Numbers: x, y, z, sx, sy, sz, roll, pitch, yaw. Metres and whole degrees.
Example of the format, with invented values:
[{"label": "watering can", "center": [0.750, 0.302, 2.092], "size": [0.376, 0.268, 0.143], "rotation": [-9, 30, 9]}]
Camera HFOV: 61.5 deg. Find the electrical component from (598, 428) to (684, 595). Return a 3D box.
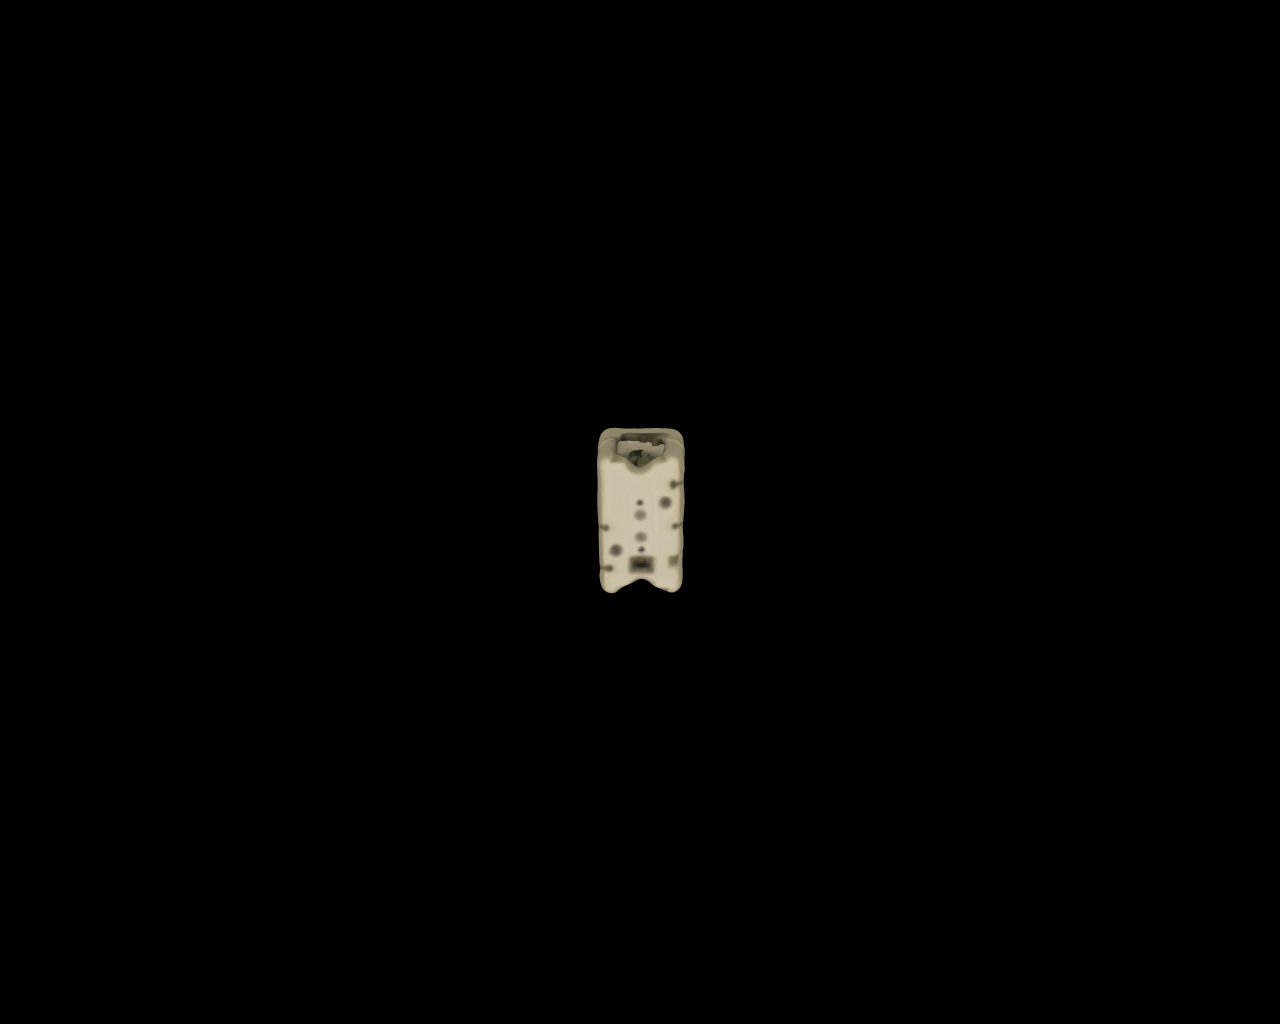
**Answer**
[{"label": "electrical component", "center": [0.001, -0.003, 0.650], "size": [0.050, 0.089, 0.056], "rotation": [0, 24, 0]}]
